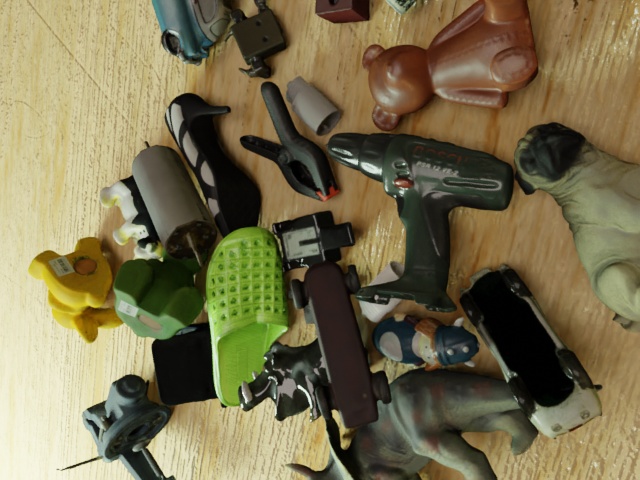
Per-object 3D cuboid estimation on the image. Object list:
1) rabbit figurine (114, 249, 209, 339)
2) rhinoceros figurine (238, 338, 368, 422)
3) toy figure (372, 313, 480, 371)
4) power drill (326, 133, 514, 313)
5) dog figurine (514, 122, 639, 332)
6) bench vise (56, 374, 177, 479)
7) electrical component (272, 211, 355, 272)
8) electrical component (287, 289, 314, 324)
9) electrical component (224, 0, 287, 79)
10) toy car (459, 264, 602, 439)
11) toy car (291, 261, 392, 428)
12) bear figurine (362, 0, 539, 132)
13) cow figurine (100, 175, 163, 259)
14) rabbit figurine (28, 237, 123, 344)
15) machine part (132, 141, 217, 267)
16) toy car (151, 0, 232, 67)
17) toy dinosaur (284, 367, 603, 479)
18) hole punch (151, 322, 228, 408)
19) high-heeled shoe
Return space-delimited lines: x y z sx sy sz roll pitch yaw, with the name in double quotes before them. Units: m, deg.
"rabbit figurine" -0.215 0.061 0.806 0.121 0.170 0.159 24 143 -1
"rhinoceros figurine" -0.024 0.181 0.721 0.190 0.073 0.112 -34 88 12
"toy figure" 0.121 0.122 0.634 0.064 0.058 0.154 49 156 -16
"power drill" 0.098 -0.023 0.630 0.232 0.086 0.207 8 75 22
"dog figurine" 0.277 -0.017 0.552 0.191 0.121 0.172 30 108 37
"bench vise" -0.313 0.351 0.902 0.241 0.129 0.223 43 113 25
"electrical component" -0.001 -0.002 0.723 0.119 0.048 0.074 -16 90 29
"electrical component" -0.002 0.089 0.750 0.094 0.021 0.063 -4 95 29
"electrical component" -0.090 -0.275 0.740 0.078 0.045 0.102 -29 85 0
"toy car" 0.215 0.108 0.571 0.073 0.056 0.202 -35 42 14
"toy car" 0.025 0.123 0.657 0.089 0.053 0.202 -15 71 -1
"bear figurine" 0.129 -0.195 0.583 0.196 0.132 0.120 -6 89 23
"cow figurine" -0.279 -0.026 0.865 0.098 0.068 0.167 -25 85 23
"rabbit figurine" -0.419 0.101 0.948 0.162 0.122 0.173 45 129 6
"machine part" -0.212 -0.056 0.775 0.079 0.079 0.243 -50 55 25
"toy car" -0.177 -0.332 0.747 0.103 0.109 0.161 -13 100 11
"toy dinosaur" 0.117 0.234 0.657 0.192 0.131 0.404 46 109 15
"hole punch" -0.191 0.188 0.843 0.116 0.092 0.142 -7 92 0
"high-heeled shoe" -0.170 -0.093 0.792 0.145 0.086 0.248 1 99 39
